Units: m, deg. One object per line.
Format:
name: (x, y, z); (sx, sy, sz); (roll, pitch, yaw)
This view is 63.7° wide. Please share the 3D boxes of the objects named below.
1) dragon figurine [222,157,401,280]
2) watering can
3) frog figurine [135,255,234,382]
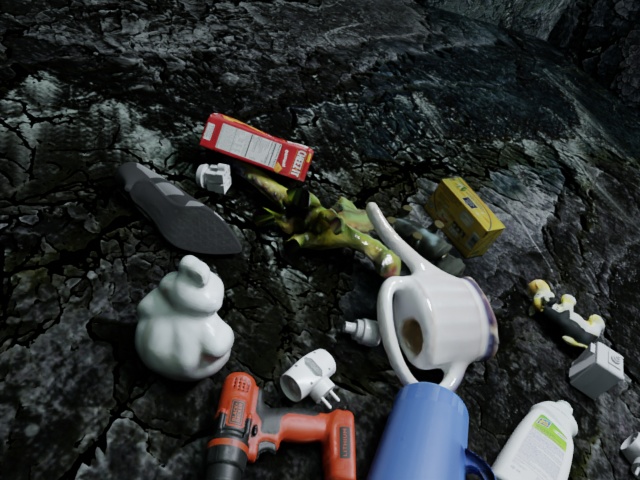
dragon figurine: (0.003, -0.052, 1.028); (0.416, 0.120, 0.243); (45, 25, 29)
watering can: (0.190, 0.097, 0.897); (0.224, 0.102, 0.353); (3, 66, -29)
frog figurine: (-0.174, 0.107, 0.684); (0.138, 0.156, 0.125); (35, 41, 10)
